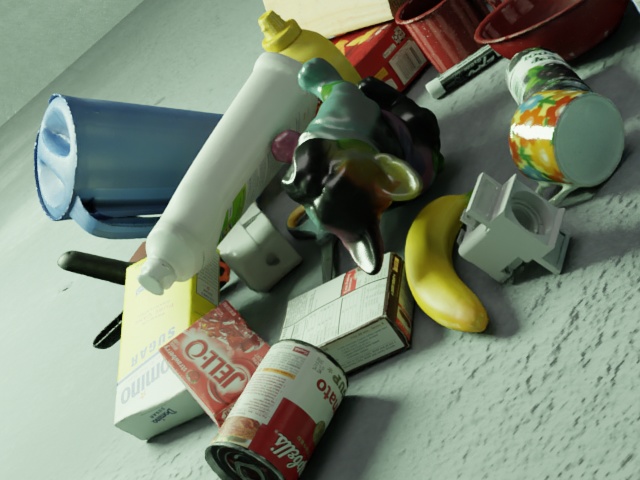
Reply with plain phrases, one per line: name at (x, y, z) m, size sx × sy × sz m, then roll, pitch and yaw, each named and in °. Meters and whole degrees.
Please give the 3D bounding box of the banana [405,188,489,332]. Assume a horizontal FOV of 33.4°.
banana at (0.098, 0.014, 0.833) m, size 0.070 × 0.037 × 0.197 m, roll -30°, pitch 25°, yaw 26°

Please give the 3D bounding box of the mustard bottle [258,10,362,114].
mustard bottle at (0.004, -0.150, 1.066) m, size 0.058 × 0.191 × 0.096 m, roll -51°, pitch 26°, yaw -23°

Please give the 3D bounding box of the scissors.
scissors at (-0.007, 0.001, 1.036) m, size 0.096 × 0.016 × 0.201 m, roll -27°, pitch 27°, yaw 31°

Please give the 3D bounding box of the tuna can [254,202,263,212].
tuna can at (-0.102, -0.016, 1.130) m, size 0.086 × 0.034 × 0.086 m, roll -36°, pitch -17°, yaw -13°

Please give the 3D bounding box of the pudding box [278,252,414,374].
pudding box at (0.020, 0.067, 0.854) m, size 0.114 × 0.039 × 0.090 m, roll -28°, pitch 26°, yaw 26°

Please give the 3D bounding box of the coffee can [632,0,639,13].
coffee can at (0.282, -0.165, 0.747) m, size 0.103 × 0.140 × 0.103 m, roll -33°, pitch 24°, yaw 17°

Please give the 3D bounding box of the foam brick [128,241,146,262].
foam brick at (-0.169, 0.027, 1.183) m, size 0.078 × 0.053 × 0.051 m, roll -19°, pitch 31°, yaw 41°

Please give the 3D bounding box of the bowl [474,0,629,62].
bowl at (0.227, -0.208, 0.995) m, size 0.162 × 0.055 × 0.162 m, roll -31°, pitch 18°, yaw 11°

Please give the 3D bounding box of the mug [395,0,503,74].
mug at (0.149, -0.233, 1.135) m, size 0.117 × 0.081 × 0.093 m, roll -11°, pitch 36°, yaw 48°

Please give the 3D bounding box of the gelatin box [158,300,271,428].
gelatin box at (-0.080, 0.103, 0.889) m, size 0.073 × 0.030 × 0.089 m, roll -36°, pitch 54°, yaw -15°

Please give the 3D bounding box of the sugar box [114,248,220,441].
sugar box at (-0.139, 0.087, 0.984) m, size 0.093 × 0.048 × 0.176 m, roll -28°, pitch 43°, yaw 26°

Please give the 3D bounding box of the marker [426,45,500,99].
marker at (0.165, -0.187, 1.109) m, size 0.121 × 0.020 × 0.020 m, roll -33°, pitch 24°, yaw 16°

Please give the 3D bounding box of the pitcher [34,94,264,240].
pitcher at (-0.179, -0.079, 1.169) m, size 0.242 × 0.149 × 0.145 m, roll -1°, pitch 4°, yaw -32°

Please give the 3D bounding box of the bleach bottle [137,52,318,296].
bleach bottle at (-0.088, -0.055, 0.975) m, size 0.250 × 0.068 × 0.103 m, roll -57°, pitch -14°, yaw -32°

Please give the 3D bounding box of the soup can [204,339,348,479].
soup can at (-0.030, 0.131, 0.778) m, size 0.069 × 0.068 × 0.102 m, roll -14°, pitch 34°, yaw 46°

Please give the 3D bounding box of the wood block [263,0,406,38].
wood block at (0.033, -0.294, 1.260) m, size 0.090 × 0.090 × 0.207 m, roll -28°, pitch 15°, yaw -36°

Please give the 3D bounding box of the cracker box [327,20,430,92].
cracker box at (0.004, -0.173, 1.256) m, size 0.164 × 0.072 × 0.214 m, roll -49°, pitch 25°, yaw -22°

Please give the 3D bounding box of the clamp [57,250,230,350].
clamp at (-0.180, 0.041, 1.090) m, size 0.171 × 0.120 × 0.039 m, roll -21°, pitch 36°, yaw 7°
